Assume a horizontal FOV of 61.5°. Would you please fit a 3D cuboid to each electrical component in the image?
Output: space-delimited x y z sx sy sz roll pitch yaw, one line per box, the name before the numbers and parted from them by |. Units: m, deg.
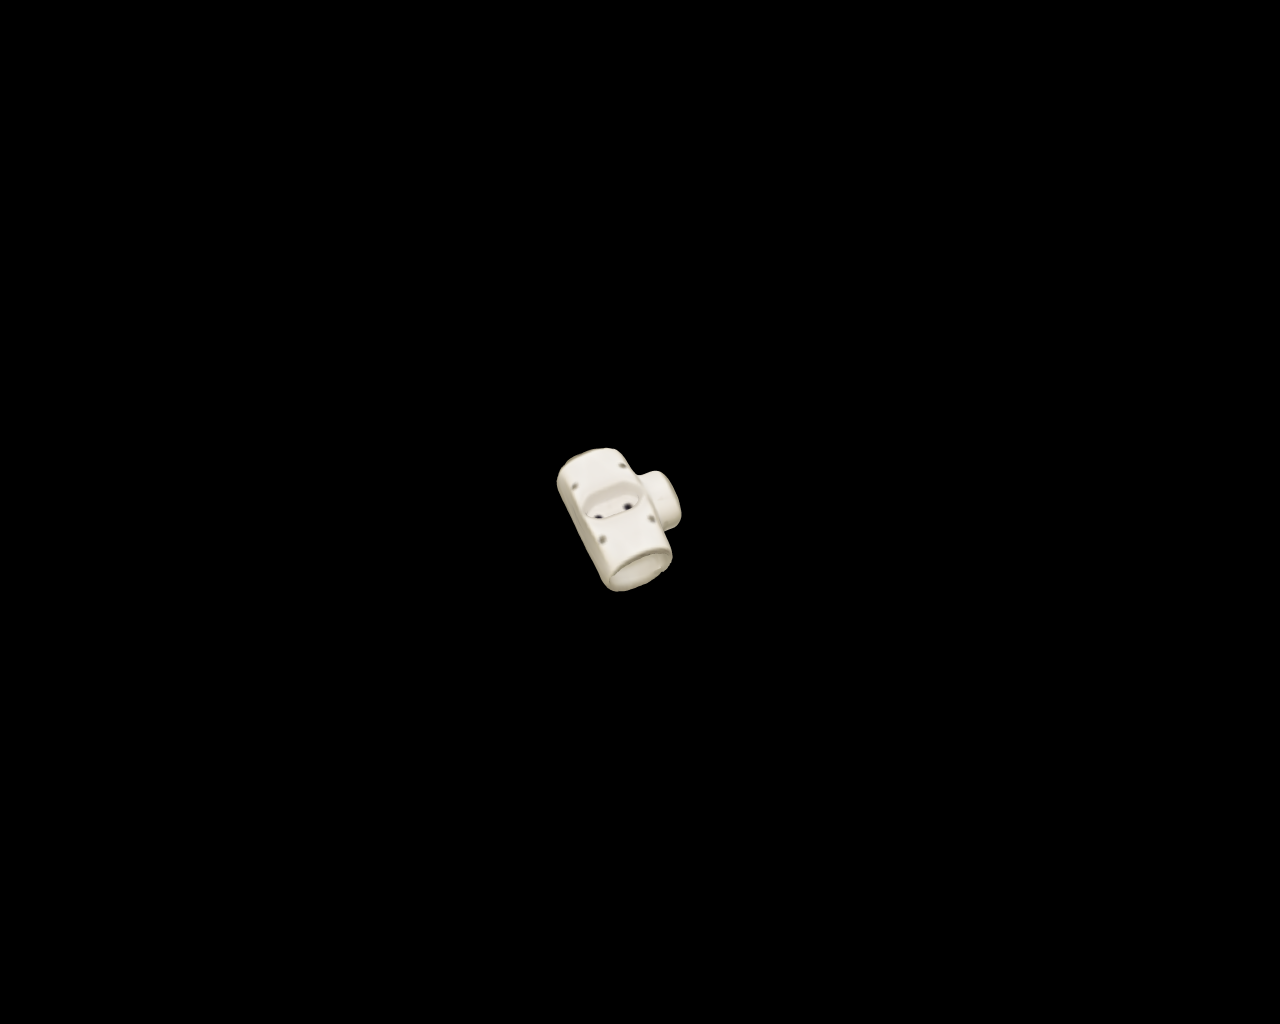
electrical component | 0.001 -0.003 0.650 0.079 0.077 0.043 -21 -28 -12
